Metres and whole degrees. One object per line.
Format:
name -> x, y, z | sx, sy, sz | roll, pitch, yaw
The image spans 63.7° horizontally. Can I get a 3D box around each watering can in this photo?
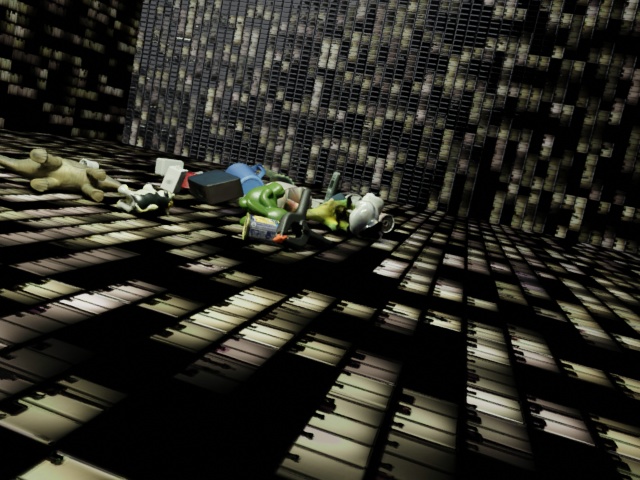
watering can -> -0.177, -0.151, 1.869 | 0.349, 0.103, 0.226 | -11, 20, -32

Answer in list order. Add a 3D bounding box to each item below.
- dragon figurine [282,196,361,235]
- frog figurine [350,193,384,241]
dragon figurine -> 0.005, -0.086, 1.718 | 0.243, 0.122, 0.409 | 6, -2, 24
frog figurine -> 0.147, -0.086, 1.644 | 0.122, 0.163, 0.135 | -17, -35, 13
